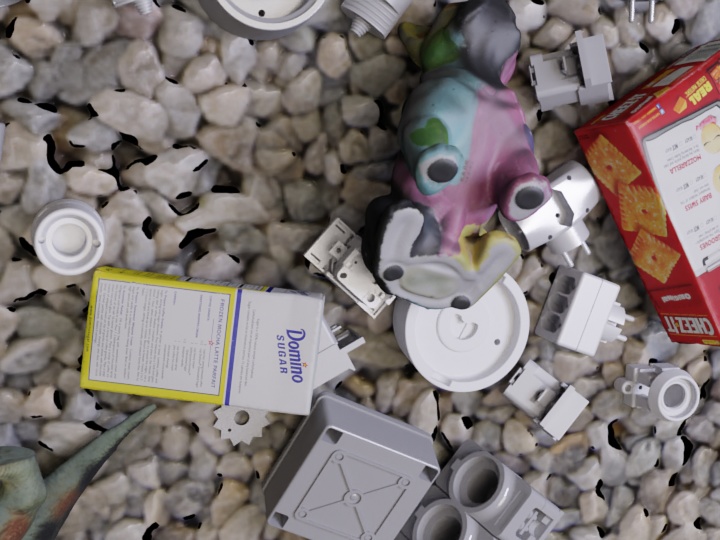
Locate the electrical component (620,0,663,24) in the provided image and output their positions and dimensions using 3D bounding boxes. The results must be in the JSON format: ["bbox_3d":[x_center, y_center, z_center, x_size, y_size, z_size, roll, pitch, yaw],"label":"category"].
[{"bbox_3d":[0.238,-0.246,0.905,0.083,0.047,0.075,-2,99,-16],"label":"electrical component"}]

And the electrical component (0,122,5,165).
[{"bbox_3d":[-0.283,-0.078,0.782,0.040,0.040,0.078,7,97,-17],"label":"electrical component"}]

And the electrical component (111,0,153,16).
[{"bbox_3d":[-0.170,-0.228,0.789,0.043,0.043,0.081,-21,104,-12],"label":"electrical component"}]

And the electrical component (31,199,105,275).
[{"bbox_3d":[-0.218,-0.024,0.806,0.055,0.047,0.055,-3,100,-16],"label":"electrical component"}]

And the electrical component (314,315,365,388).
[{"bbox_3d":[-0.042,0.062,0.875,0.081,0.042,0.063,-29,104,-11],"label":"electrical component"}]

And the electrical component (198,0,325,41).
[{"bbox_3d":[-0.071,-0.229,0.809,0.108,0.060,0.108,-3,99,-16],"label":"electrical component"}]

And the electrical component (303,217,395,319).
[{"bbox_3d":[0.000,0.000,0.866,0.081,0.064,0.042,42,84,-17],"label":"electrical component"}]

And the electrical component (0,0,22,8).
[{"bbox_3d":[-0.265,-0.213,0.767,0.040,0.040,0.046,-19,98,-13],"label":"electrical component"}]

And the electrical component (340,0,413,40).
[{"bbox_3d":[0.019,-0.218,0.847,0.043,0.043,0.081,37,87,-18],"label":"electrical component"}]

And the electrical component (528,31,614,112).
[{"bbox_3d":[0.173,-0.159,0.887,0.064,0.081,0.042,-12,76,13],"label":"electrical component"}]

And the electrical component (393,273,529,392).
[{"bbox_3d":[0.079,0.042,0.897,0.108,0.060,0.108,-3,99,-16],"label":"electrical component"}]

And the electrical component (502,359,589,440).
[{"bbox_3d":[0.157,0.111,0.925,0.064,0.081,0.042,37,86,10],"label":"electrical component"}]

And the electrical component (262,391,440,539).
[{"bbox_3d":[-0.008,0.169,0.878,0.109,0.056,0.108,24,110,-19],"label":"electrical component"}]

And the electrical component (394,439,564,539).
[{"bbox_3d":[0.084,0.230,0.906,0.150,0.089,0.062,-52,129,-3],"label":"electrical component"}]

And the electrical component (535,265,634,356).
[{"bbox_3d":[0.205,0.041,0.941,0.077,0.047,0.065,19,93,-18],"label":"electrical component"}]

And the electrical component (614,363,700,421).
[{"bbox_3d":[0.272,0.108,0.967,0.066,0.055,0.048,0,99,-16],"label":"electrical component"}]

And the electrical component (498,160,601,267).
[{"bbox_3d":[0.170,-0.040,0.920,0.077,0.043,0.079,-35,106,-8],"label":"electrical component"}]
